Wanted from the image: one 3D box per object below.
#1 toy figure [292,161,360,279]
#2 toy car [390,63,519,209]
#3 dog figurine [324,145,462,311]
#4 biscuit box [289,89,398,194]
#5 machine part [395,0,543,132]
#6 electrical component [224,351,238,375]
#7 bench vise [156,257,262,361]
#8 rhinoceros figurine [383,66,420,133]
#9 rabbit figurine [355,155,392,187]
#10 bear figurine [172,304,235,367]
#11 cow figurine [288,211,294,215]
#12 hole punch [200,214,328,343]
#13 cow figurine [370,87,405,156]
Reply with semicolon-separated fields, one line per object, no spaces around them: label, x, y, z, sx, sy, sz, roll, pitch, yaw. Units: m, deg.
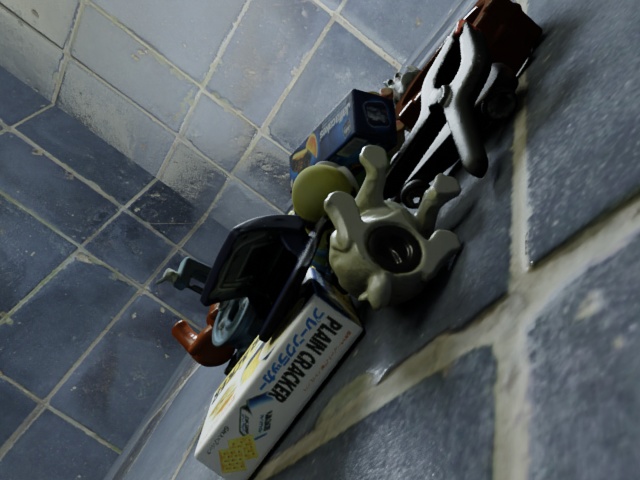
toy figure;0.013;-0.016;0.681;0.089;0.082;0.179;-72;-16;-45
toy car;0.154;-0.118;0.636;0.202;0.053;0.089;-51;29;27
dog figurine;0.047;0.028;0.540;0.172;0.121;0.190;-55;-7;-38
biscuit box;0.023;-0.116;0.696;0.203;0.059;0.063;148;124;-60
machine part;0.199;-0.231;0.748;0.201;0.087;0.201;-49;9;19
electrical component;-0.168;0.247;1.081;0.094;0.021;0.063;-50;9;21
bench vise;-0.147;0.089;0.909;0.129;0.240;0.224;-33;36;46
rhinoceros figurine;0.167;-0.263;1.001;0.073;0.112;0.190;-51;0;1
rabbit figurine;0.041;-0.049;0.807;0.159;0.121;0.170;-52;22;34
bear figurine;-0.203;0.157;1.050;0.120;0.132;0.195;-16;-38;-37
cow figurine;-0.017;-0.016;1.006;0.068;0.098;0.167;-92;21;-51
hole punch;-0.061;0.030;0.590;0.142;0.092;0.116;-64;-2;27
cow figurine;0.101;-0.191;0.925;0.195;0.086;0.127;-98;-3;-45
